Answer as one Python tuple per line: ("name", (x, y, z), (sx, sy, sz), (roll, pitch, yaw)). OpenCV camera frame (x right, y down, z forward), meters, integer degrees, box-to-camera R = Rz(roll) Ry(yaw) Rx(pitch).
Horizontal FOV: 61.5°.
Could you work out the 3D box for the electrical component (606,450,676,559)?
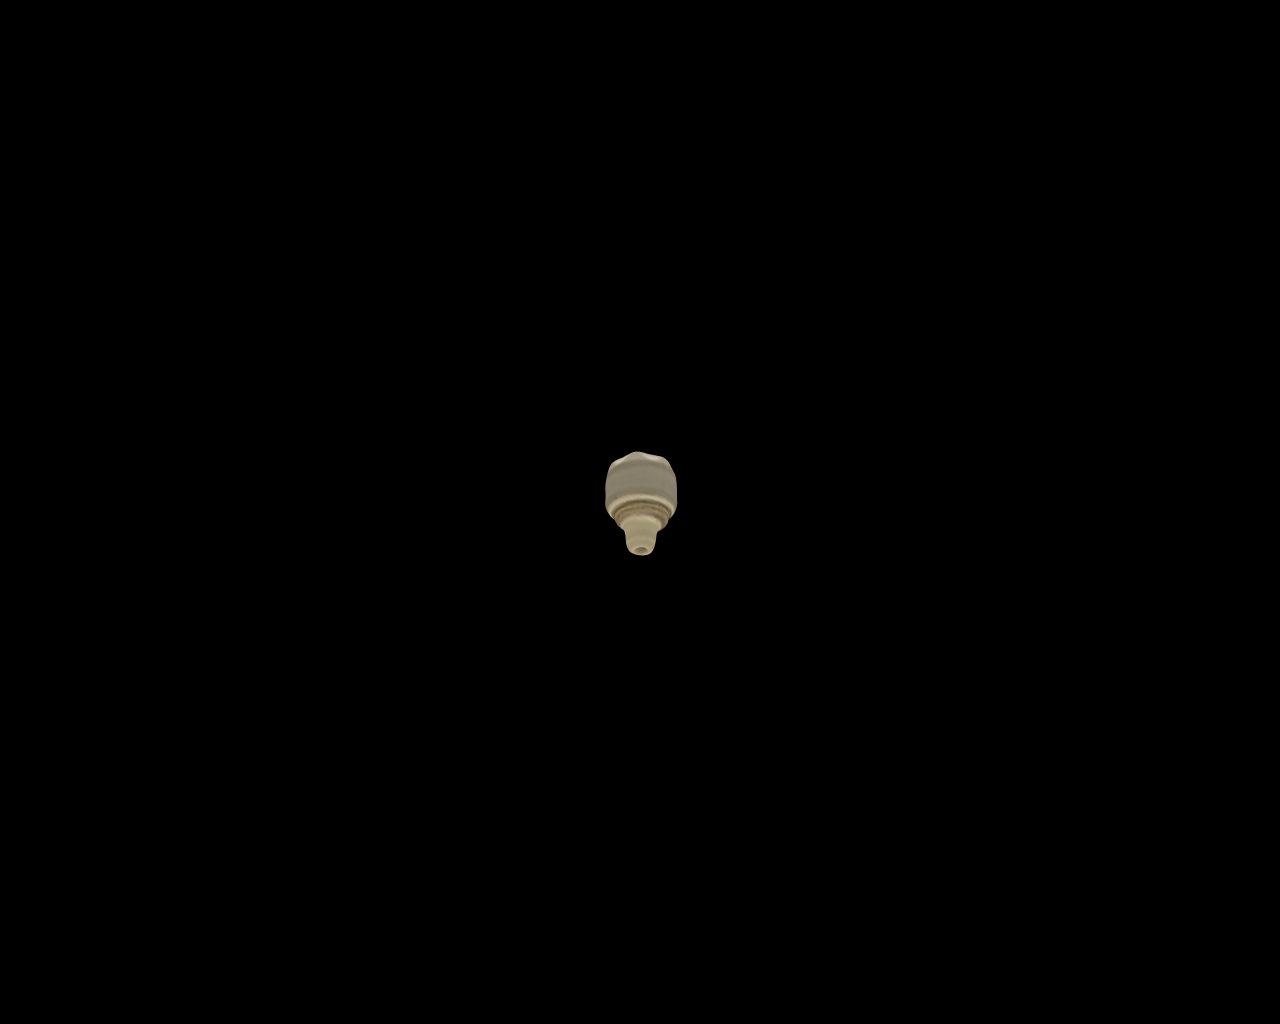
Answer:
("electrical component", (0.001, -0.003, 0.650), (0.043, 0.062, 0.043), (0, -31, 0))
